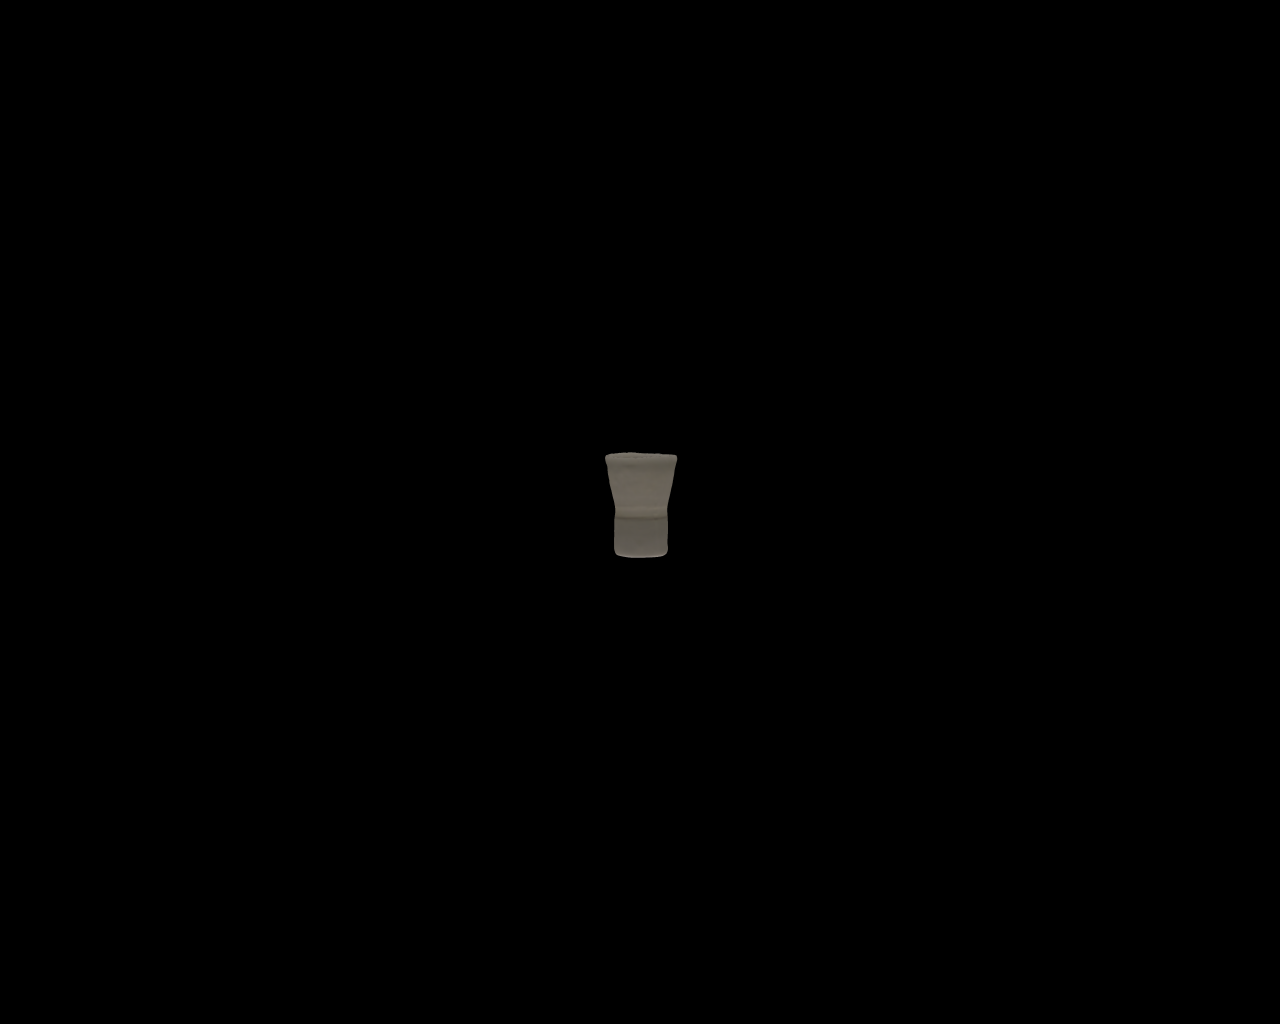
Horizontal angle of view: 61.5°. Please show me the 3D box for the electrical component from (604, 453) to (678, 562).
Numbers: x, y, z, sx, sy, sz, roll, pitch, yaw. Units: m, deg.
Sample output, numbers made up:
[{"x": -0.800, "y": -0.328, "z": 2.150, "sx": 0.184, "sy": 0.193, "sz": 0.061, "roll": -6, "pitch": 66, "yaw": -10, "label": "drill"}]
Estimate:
[{"x": 0.001, "y": -0.003, "z": 0.650, "sx": 0.044, "sy": 0.065, "sz": 0.044, "roll": 0, "pitch": 5, "yaw": 0, "label": "electrical component"}]
